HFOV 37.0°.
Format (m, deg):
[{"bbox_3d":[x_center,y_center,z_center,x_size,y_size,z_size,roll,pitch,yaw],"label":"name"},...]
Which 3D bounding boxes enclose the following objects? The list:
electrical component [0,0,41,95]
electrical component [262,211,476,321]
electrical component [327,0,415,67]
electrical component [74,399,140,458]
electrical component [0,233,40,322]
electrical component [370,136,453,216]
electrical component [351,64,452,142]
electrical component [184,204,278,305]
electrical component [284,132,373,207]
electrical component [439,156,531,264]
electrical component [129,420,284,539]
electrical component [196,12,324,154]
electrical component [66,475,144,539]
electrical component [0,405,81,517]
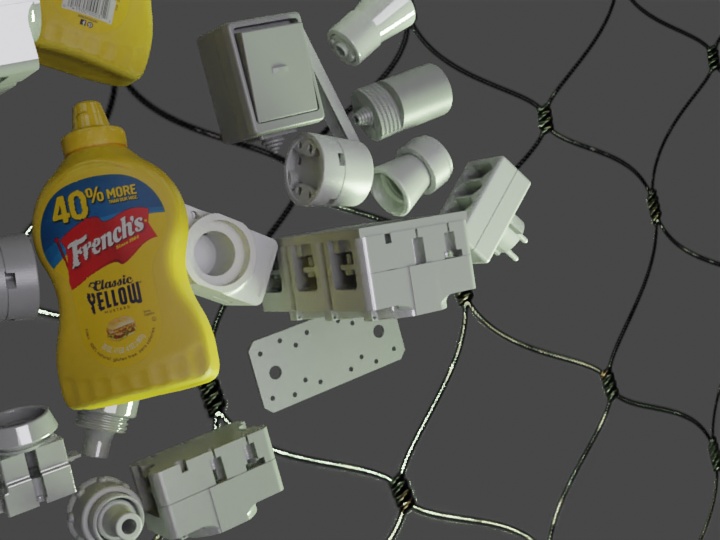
[{"bbox_3d":[-0.236,-0.143,0.617,0.062,0.150,0.089,-18,98,-30],"label":"electrical component"},{"bbox_3d":[0.000,0.000,0.762,0.089,0.150,0.061,-11,94,-32],"label":"electrical component"},{"bbox_3d":[0.006,-0.190,0.837,0.065,0.044,0.044,-45,111,-20],"label":"electrical component"},{"bbox_3d":[-0.170,0.093,0.715,0.043,0.043,0.062,15,82,-31],"label":"electrical component"},{"bbox_3d":[-0.231,0.007,0.673,0.047,0.055,0.055,-8,93,-29],"label":"electrical component"},{"bbox_3d":[0.040,-0.075,0.852,0.055,0.045,0.045,-39,108,-27],"label":"electrical component"},{"bbox_3d":[0.028,-0.130,0.847,0.081,0.043,0.043,-25,102,-30],"label":"electrical component"},{"bbox_3d":[-0.109,-0.011,0.749,0.089,0.056,0.050,22,77,-30],"label":"electrical component"},{"bbox_3d":[-0.023,-0.074,0.807,0.047,0.055,0.055,1,88,-36],"label":"electrical component"},{"bbox_3d":[0.111,-0.038,0.894,0.076,0.047,0.083,39,69,-25],"label":"electrical component"},{"bbox_3d":[-0.105,0.149,0.750,0.089,0.050,0.055,-19,99,-31],"label":"electrical component"},{"bbox_3d":[-0.068,-0.132,0.776,0.062,0.061,0.096,-18,98,-31],"label":"electrical component"},{"bbox_3d":[-0.162,0.163,0.707,0.048,0.062,0.048,1,89,-32],"label":"electrical component"},{"bbox_3d":[-0.214,0.119,0.686,0.066,0.048,0.055,-17,105,-32],"label":"electrical component"}]
